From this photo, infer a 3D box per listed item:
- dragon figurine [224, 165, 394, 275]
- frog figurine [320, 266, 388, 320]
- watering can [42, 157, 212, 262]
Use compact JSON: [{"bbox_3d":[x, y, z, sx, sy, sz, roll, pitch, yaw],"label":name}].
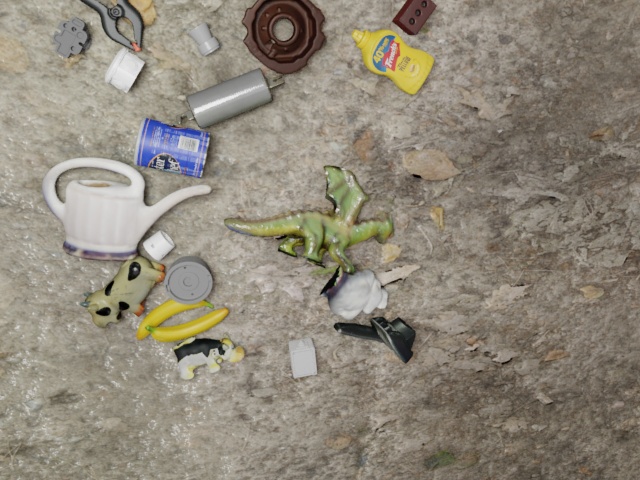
[{"bbox_3d":[0.004,-0.062,1.225,0.408,0.122,0.244,24,85,-20],"label":"dragon figurine"},{"bbox_3d":[0.098,0.139,1.285,0.159,0.122,0.138,32,81,-8],"label":"frog figurine"},{"bbox_3d":[-0.419,-0.055,1.107,0.347,0.105,0.221,10,107,-6],"label":"watering can"}]
